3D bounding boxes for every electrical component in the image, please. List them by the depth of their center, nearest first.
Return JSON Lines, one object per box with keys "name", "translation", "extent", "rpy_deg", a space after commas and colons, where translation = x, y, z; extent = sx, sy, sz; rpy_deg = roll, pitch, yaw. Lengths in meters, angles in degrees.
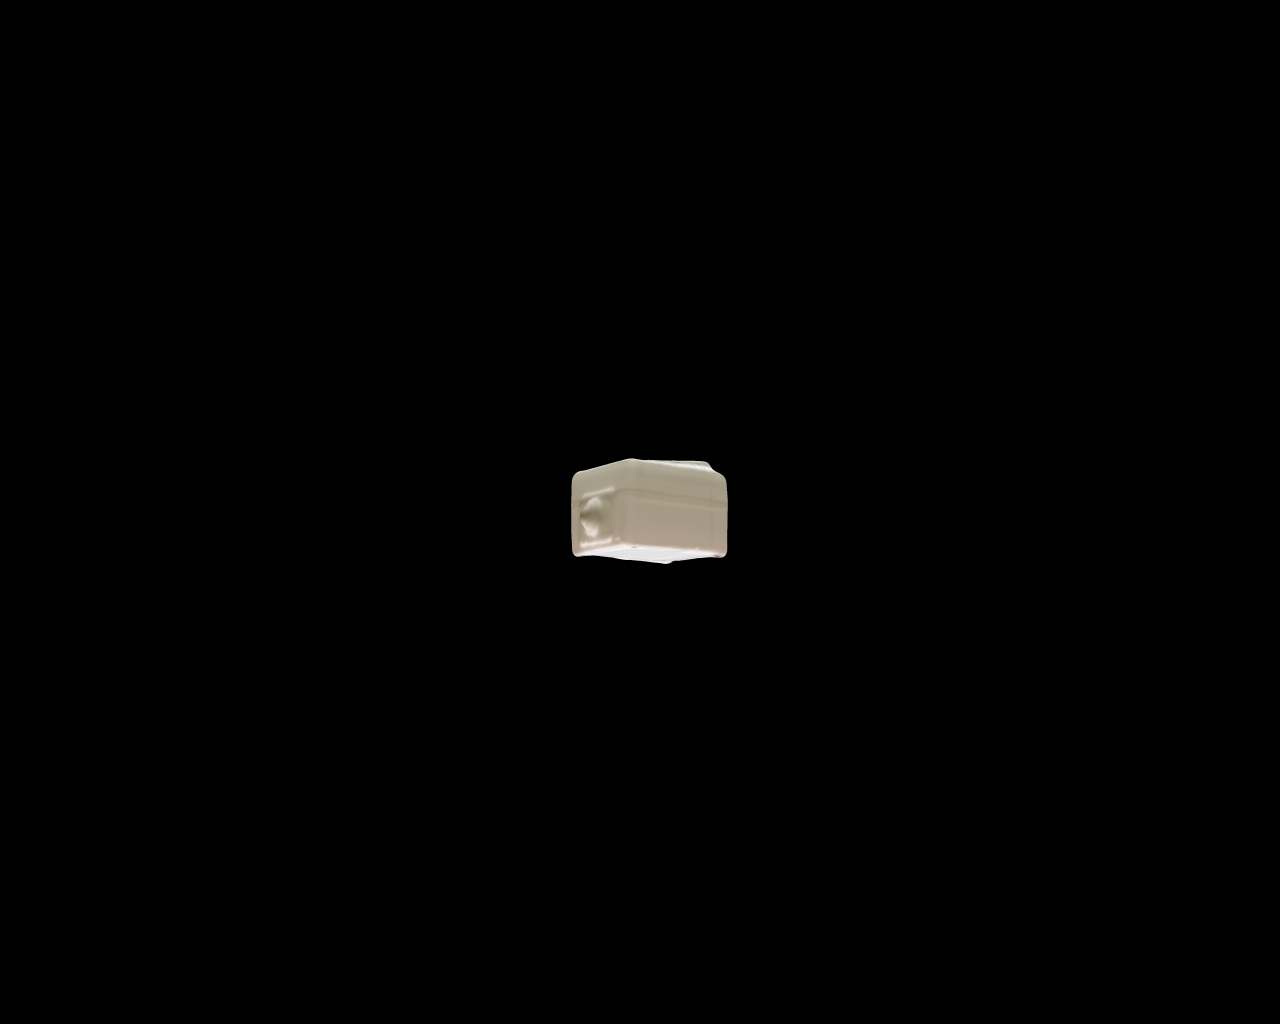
{"name": "electrical component", "translation": [0.001, -0.003, 0.650], "extent": [0.096, 0.061, 0.061], "rpy_deg": [8, -13, -39]}
